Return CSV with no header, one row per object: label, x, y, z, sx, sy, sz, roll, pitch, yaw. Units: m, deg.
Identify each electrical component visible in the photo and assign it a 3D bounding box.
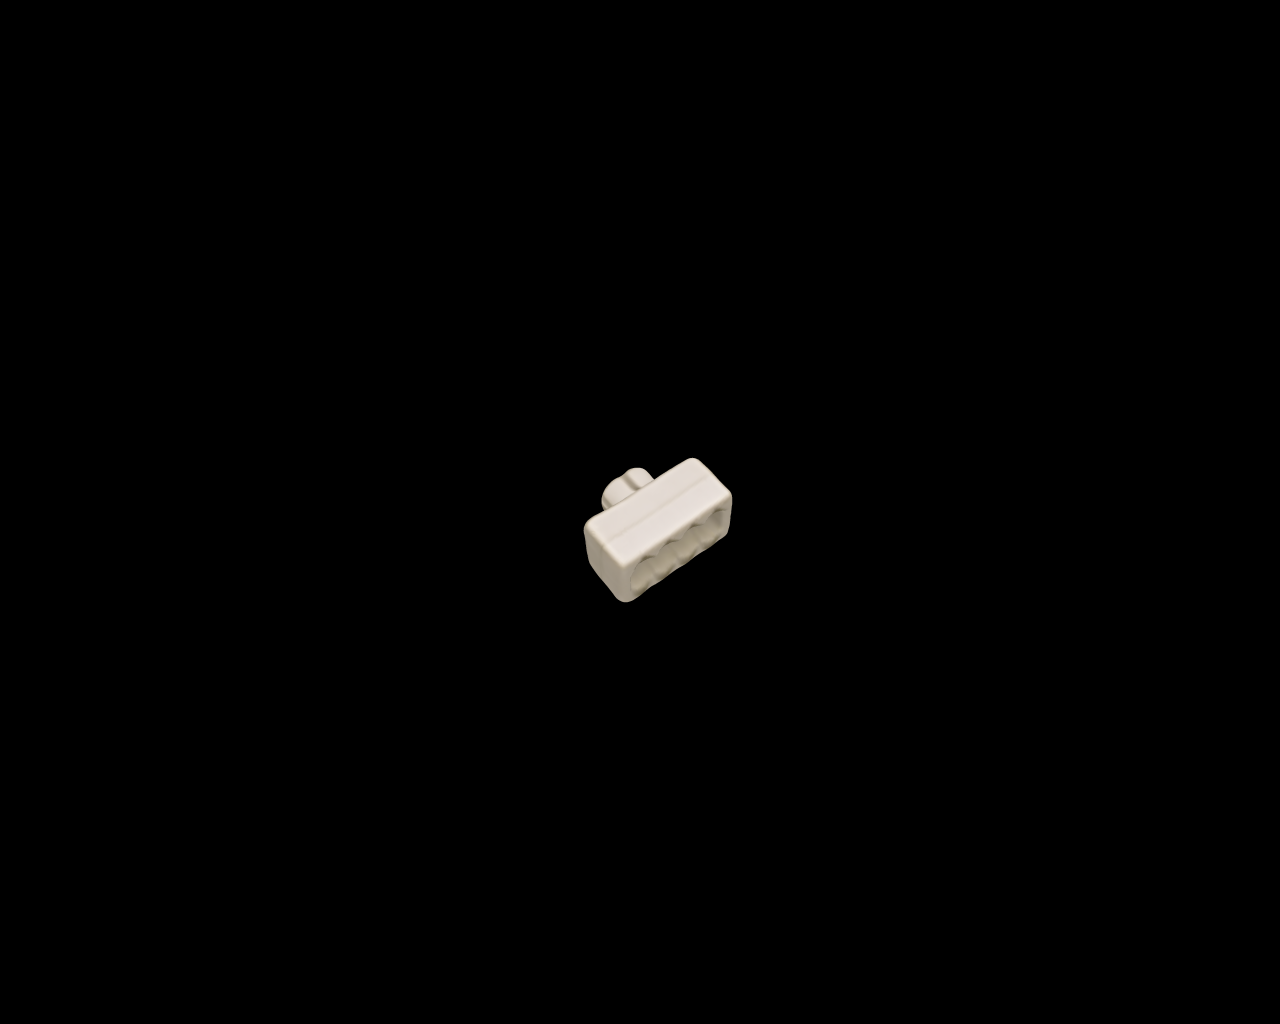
electrical component,0.001,-0.003,0.650,0.083,0.076,0.047,-32,-26,-18
